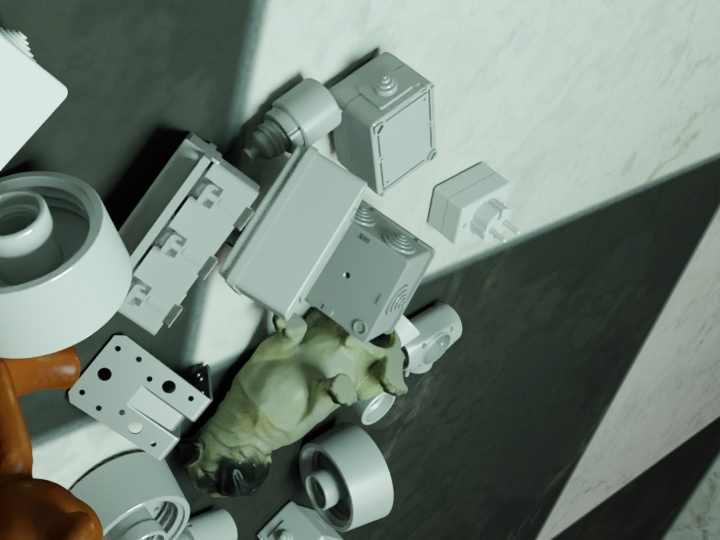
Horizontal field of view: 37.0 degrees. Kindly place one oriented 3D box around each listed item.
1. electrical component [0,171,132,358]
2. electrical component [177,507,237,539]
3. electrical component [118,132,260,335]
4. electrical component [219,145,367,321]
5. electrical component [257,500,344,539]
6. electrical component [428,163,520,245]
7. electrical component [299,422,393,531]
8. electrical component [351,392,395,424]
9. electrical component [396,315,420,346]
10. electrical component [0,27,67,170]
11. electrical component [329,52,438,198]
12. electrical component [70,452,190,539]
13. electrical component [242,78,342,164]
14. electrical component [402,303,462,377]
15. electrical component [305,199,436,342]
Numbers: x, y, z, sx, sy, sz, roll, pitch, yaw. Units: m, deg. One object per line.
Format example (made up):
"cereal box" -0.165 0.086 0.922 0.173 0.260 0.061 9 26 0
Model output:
"electrical component" -0.190 -0.011 0.611 0.108 0.108 0.060 -34 143 -24
"electrical component" -0.164 0.263 1.042 0.081 0.043 0.043 -13 136 -47
"electrical component" -0.124 -0.022 0.714 0.121 0.063 0.078 -53 -168 8
"electrical component" -0.046 -0.023 0.763 0.108 0.056 0.108 -59 180 -6
"electrical component" -0.065 0.300 1.203 0.061 0.062 0.096 -45 151 -7
"electrical component" 0.115 -0.052 1.004 0.066 0.077 0.047 -29 146 -31
"electrical component" -0.022 0.220 1.122 0.060 0.108 0.108 -20 141 -32
"electrical component" 0.001 0.121 1.082 0.045 0.055 0.045 -34 148 -25
"electrical component" 0.025 0.067 1.059 0.055 0.045 0.045 -46 151 -3
"electrical component" -0.212 -0.089 0.539 0.099 0.048 0.100 -48 151 0
"electrical component" 0.015 -0.115 0.806 0.062 0.061 0.096 -37 150 -19
"electrical component" -0.196 0.214 0.911 0.108 0.060 0.108 -29 146 -22
"electrical component" -0.049 -0.102 0.757 0.078 0.040 0.040 -39 150 -17
"electrical component" 0.062 0.082 1.128 0.077 0.044 0.079 -27 145 -33
"electrical component" 0.000 0.000 0.889 0.048 0.100 0.099 -23 144 -60
